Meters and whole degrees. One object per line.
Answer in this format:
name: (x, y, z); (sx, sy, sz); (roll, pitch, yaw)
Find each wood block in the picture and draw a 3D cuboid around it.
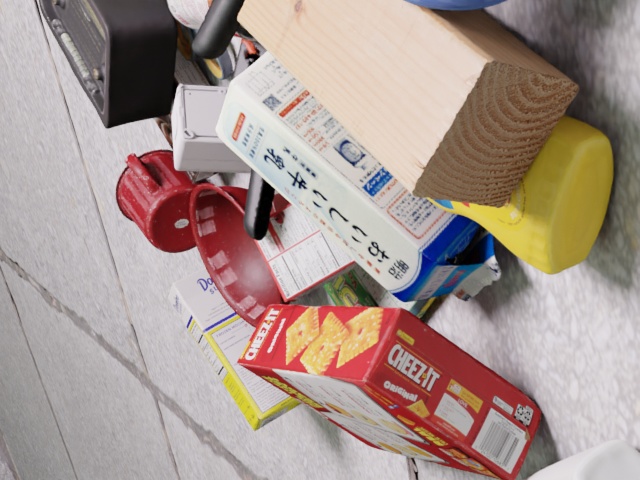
wood block: (0.047, -0.118, 0.669); (0.206, 0.090, 0.091); (49, 121, 37)

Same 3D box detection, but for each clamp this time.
clamp: (-0.038, -0.247, 0.768); (0.210, 0.036, 0.164); (-28, 67, 43)
clamp: (-0.021, -0.094, 0.887); (0.039, 0.120, 0.171); (18, -121, -74)

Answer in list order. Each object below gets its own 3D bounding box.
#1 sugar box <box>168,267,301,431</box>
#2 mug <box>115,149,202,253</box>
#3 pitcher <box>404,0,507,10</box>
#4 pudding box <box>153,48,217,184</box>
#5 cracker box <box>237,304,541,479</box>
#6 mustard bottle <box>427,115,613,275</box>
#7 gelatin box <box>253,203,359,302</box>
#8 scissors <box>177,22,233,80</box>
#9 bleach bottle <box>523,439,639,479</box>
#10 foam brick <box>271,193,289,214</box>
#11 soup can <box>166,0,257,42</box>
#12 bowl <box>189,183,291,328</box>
sugar box: (-0.078, 0.105, 1.139); (0.176, 0.093, 0.048); (55, 152, 16)
mug: (-0.166, -0.046, 1.131); (0.082, 0.093, 0.117); (46, 171, 48)
pitcher: (0.086, -0.237, 0.528); (0.243, 0.144, 0.149); (91, 156, -49)
pudding box: (-0.133, -0.128, 1.082); (0.113, 0.039, 0.090); (56, 152, 12)
cracker box: (0.052, 0.119, 0.884); (0.164, 0.072, 0.214); (36, 162, -23)
mustard bottle: (0.103, -0.060, 0.716); (0.192, 0.058, 0.096); (36, 136, 42)
gelatin box: (-0.006, 0.001, 0.907); (0.073, 0.089, 0.030); (62, -164, 11)
scissors: (-0.114, -0.213, 0.956); (0.096, 0.016, 0.202); (46, 162, 14)
bleach bottle: (0.186, 0.235, 0.840); (0.102, 0.068, 0.251); (57, 155, 14)
foam brick: (-0.018, -0.004, 0.965); (0.051, 0.052, 0.078); (140, 114, -66)
soup can: (-0.077, -0.204, 0.885); (0.102, 0.068, 0.068); (23, 134, 51)
bowl: (-0.066, 0.008, 1.071); (0.162, 0.055, 0.162); (40, 145, 36)
